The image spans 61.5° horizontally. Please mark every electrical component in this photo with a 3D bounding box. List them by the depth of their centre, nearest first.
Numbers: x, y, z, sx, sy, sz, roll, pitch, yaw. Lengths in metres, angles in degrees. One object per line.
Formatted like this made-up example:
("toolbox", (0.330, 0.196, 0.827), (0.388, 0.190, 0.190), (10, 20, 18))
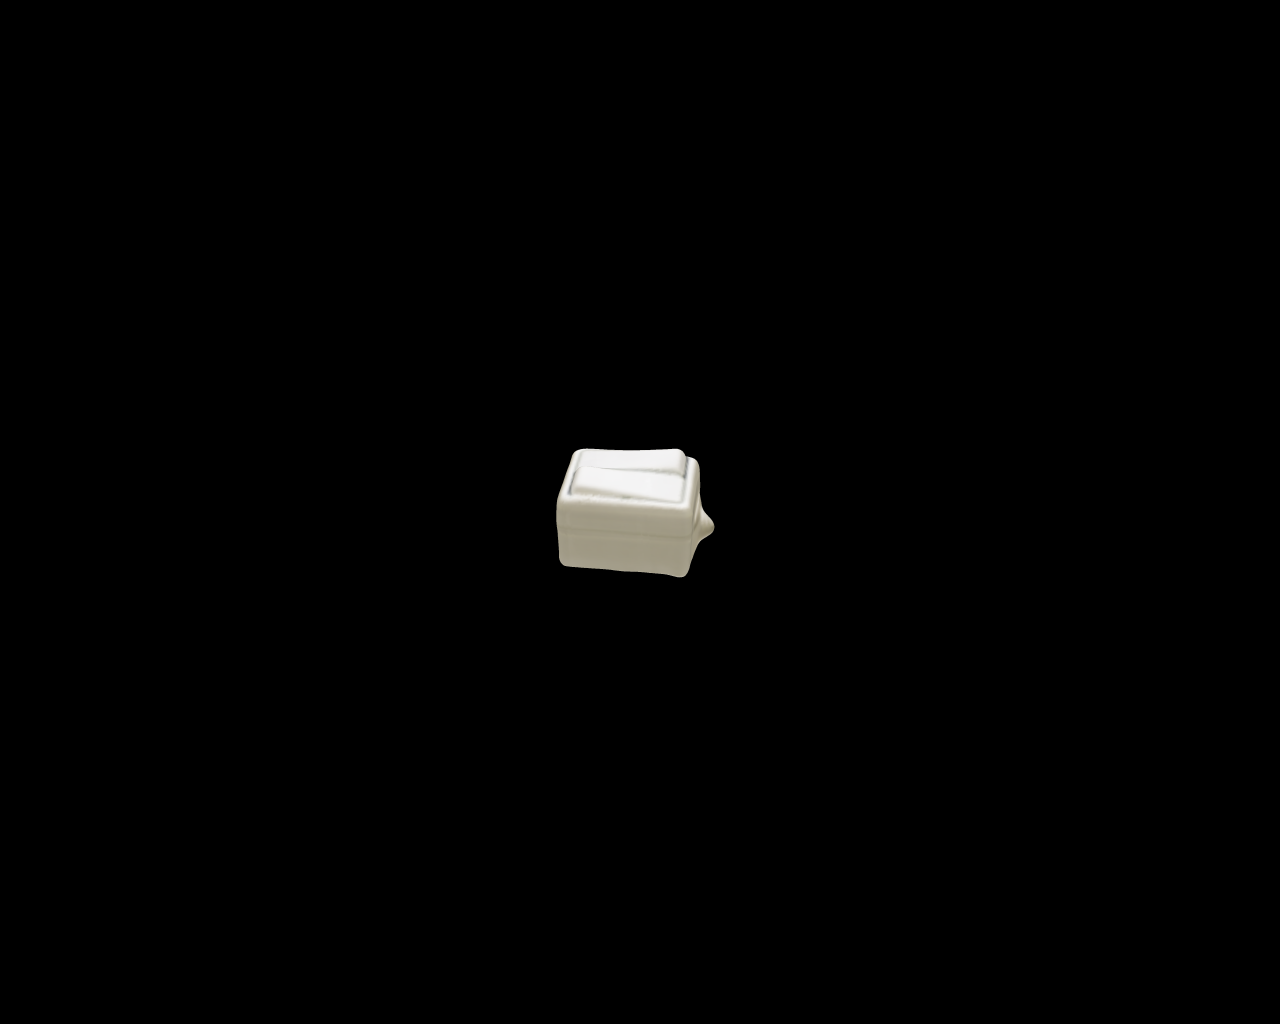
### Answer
("electrical component", (0.001, -0.003, 0.650), (0.096, 0.061, 0.062), (5, 36, 7))
